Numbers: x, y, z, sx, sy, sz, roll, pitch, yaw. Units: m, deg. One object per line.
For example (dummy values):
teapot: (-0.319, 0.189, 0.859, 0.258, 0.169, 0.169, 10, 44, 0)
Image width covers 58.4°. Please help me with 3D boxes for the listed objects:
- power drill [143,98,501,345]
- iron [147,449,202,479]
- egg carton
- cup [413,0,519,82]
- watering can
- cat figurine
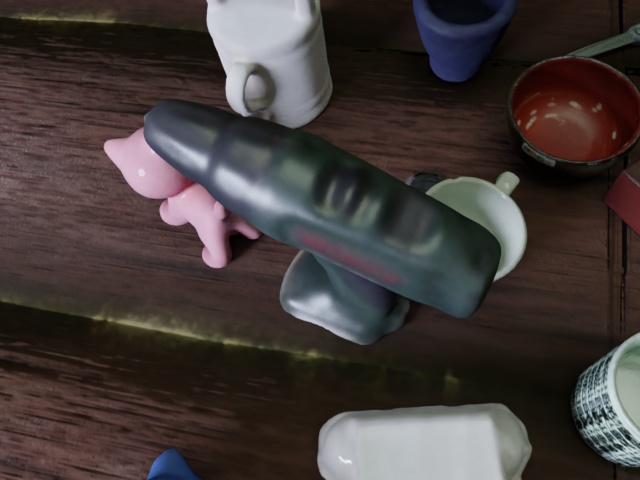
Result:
power drill: (0.004, 0.001, 0.406, 0.229, 0.208, 0.076, 20, 70, 15)
iron: (-0.079, 0.258, 0.338, 0.119, 0.141, 0.257, -35, 67, -9)
egg carton: (0.074, 0.172, 0.399, 0.150, 0.069, 0.107, -5, 66, 4)
cup: (0.124, -0.206, 0.548, 0.092, 0.095, 0.117, -37, 67, -10)
watering can: (-0.048, -0.199, 0.508, 0.101, 0.194, 0.173, -7, 65, 4)
cat figurine: (-0.118, -0.049, 0.491, 0.127, 0.118, 0.067, 38, 75, 20)
